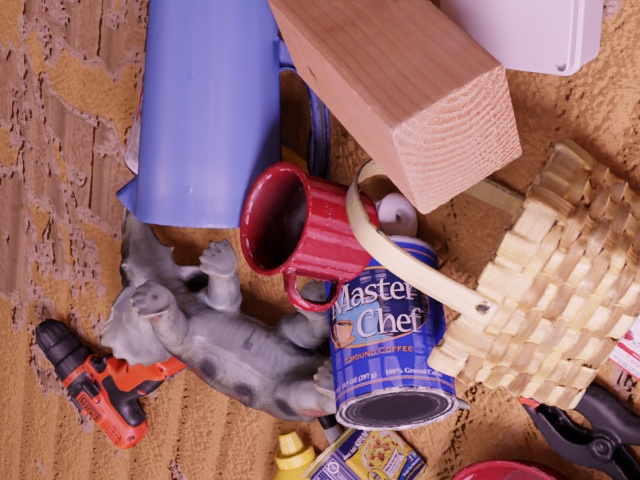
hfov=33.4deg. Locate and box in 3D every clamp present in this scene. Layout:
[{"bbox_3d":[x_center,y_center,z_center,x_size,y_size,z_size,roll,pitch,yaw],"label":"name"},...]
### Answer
[{"bbox_3d":[0.251,0.161,0.890,0.172,0.039,0.120,35,122,20],"label":"clamp"}]

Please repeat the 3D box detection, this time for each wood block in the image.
[{"bbox_3d":[0.051,-0.127,0.799,0.206,0.090,0.090,53,172,43],"label":"wood block"}]

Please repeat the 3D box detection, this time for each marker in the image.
[{"bbox_3d":[0.024,0.219,1.092,0.020,0.020,0.121,-21,97,40],"label":"marker"}]

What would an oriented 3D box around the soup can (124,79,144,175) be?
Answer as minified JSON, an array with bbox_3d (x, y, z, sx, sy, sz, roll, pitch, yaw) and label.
[{"bbox_3d":[-0.149,-0.113,1.039,0.068,0.068,0.102,36,127,18],"label":"soup can"}]

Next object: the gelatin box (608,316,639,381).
[{"bbox_3d":[0.278,0.078,0.839,0.073,0.030,0.089,36,127,16],"label":"gelatin box"}]

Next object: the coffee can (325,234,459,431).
[{"bbox_3d":[0.058,0.080,0.911,0.103,0.102,0.140,-31,53,40],"label":"coffee can"}]

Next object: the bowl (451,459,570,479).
[{"bbox_3d":[0.192,0.258,0.964,0.162,0.055,0.162,15,118,30],"label":"bowl"}]

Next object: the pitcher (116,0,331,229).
[{"bbox_3d":[-0.083,-0.131,0.930,0.145,0.148,0.243,12,102,50],"label":"pitcher"}]

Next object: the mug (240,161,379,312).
[{"bbox_3d":[-0.006,0.001,0.866,0.093,0.081,0.117,-25,61,46],"label":"mug"}]

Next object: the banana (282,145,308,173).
[{"bbox_3d":[-0.007,-0.022,1.000,0.198,0.037,0.070,53,151,7],"label":"banana"}]

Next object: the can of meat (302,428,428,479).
[{"bbox_3d":[0.046,0.220,1.024,0.084,0.101,0.058,43,129,10],"label":"can of meat"}]

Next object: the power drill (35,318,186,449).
[{"bbox_3d":[-0.236,0.132,1.219,0.184,0.057,0.188,49,132,4],"label":"power drill"}]

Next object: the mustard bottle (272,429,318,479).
[{"bbox_3d":[-0.004,0.287,1.117,0.096,0.058,0.191,-8,105,44],"label":"mustard bottle"}]
